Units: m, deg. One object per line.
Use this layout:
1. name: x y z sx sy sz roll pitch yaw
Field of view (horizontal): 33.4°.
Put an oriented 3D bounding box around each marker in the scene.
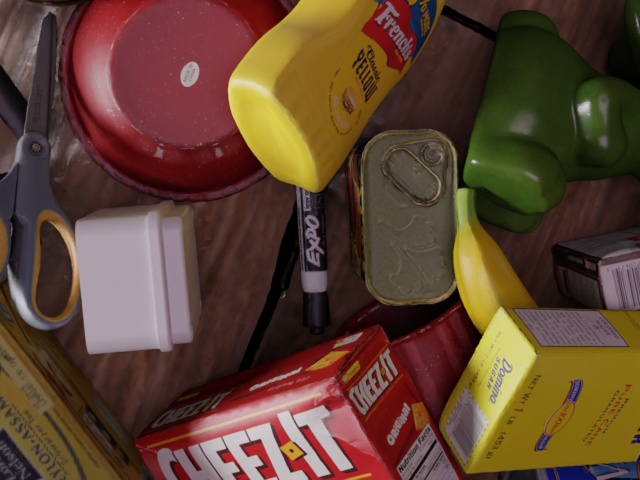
1. marker: -0.005 0.001 0.685 0.020 0.020 0.121 -3 96 -6

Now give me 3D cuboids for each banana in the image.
1. banana: 0.131 0.050 0.645 0.197 0.037 0.069 44 62 -38

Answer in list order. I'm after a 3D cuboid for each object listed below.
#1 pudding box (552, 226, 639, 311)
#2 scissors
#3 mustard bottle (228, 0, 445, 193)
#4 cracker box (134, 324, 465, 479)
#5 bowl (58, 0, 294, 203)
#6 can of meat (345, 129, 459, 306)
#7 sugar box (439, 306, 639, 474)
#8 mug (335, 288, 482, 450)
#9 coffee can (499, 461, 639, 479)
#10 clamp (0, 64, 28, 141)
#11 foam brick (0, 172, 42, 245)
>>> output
1. pudding box: 0.215 0.013 0.674 0.113 0.090 0.039 -11 96 -5
2. scissors: -0.182 -0.045 0.610 0.096 0.016 0.202 -2 71 -34
3. mustard bottle: 0.025 -0.127 0.635 0.058 0.096 0.191 21 64 33
4. cracker box: 0.009 0.177 0.640 0.164 0.072 0.213 -23 101 33
5. bowl: -0.081 -0.101 0.649 0.162 0.055 0.162 -1 96 -6
6. can of meat: 0.048 -0.016 0.656 0.057 0.084 0.102 -3 95 -6
7. sugar box: 0.163 0.087 0.619 0.176 0.048 0.093 4 125 -28
8. mug: 0.057 0.084 0.665 0.117 0.093 0.081 -27 103 -8
9. coffee can: 0.194 0.187 0.682 0.140 0.103 0.103 3 95 -7
10. clamp: -0.224 -0.124 0.641 0.120 0.039 0.171 3 96 -16
11. foam brick: -0.218 -0.002 0.646 0.078 0.051 0.053 -24 98 -3
